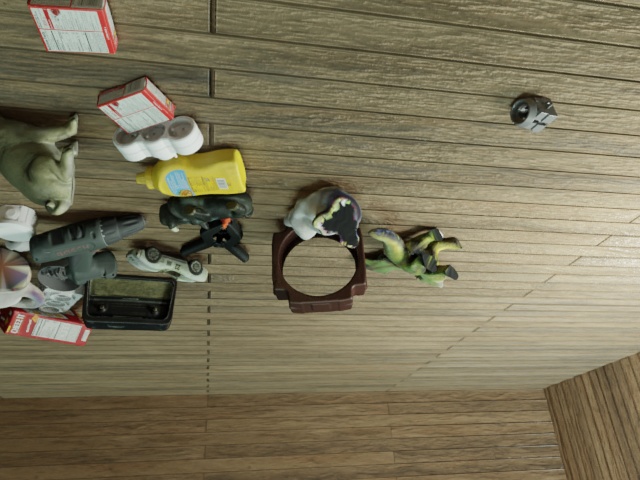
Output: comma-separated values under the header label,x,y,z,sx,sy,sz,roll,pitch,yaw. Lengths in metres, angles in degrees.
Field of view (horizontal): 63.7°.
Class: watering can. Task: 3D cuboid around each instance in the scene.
label,x,y,z,sx,sy,sz,roll,pitch,yaw
watering can,-0.819,0.083,1.201,0.345,0.106,0.221,24,142,-27

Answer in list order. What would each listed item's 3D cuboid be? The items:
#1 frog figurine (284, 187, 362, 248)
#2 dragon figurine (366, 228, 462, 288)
label,x,y,z,sx,sy,sz,roll,pitch,yaw
frog figurine,0.003,-0.054,1.065,0.137,0.122,0.160,6,-172,-33
dragon figurine,0.192,0.050,1.263,0.407,0.124,0.240,20,152,-36
